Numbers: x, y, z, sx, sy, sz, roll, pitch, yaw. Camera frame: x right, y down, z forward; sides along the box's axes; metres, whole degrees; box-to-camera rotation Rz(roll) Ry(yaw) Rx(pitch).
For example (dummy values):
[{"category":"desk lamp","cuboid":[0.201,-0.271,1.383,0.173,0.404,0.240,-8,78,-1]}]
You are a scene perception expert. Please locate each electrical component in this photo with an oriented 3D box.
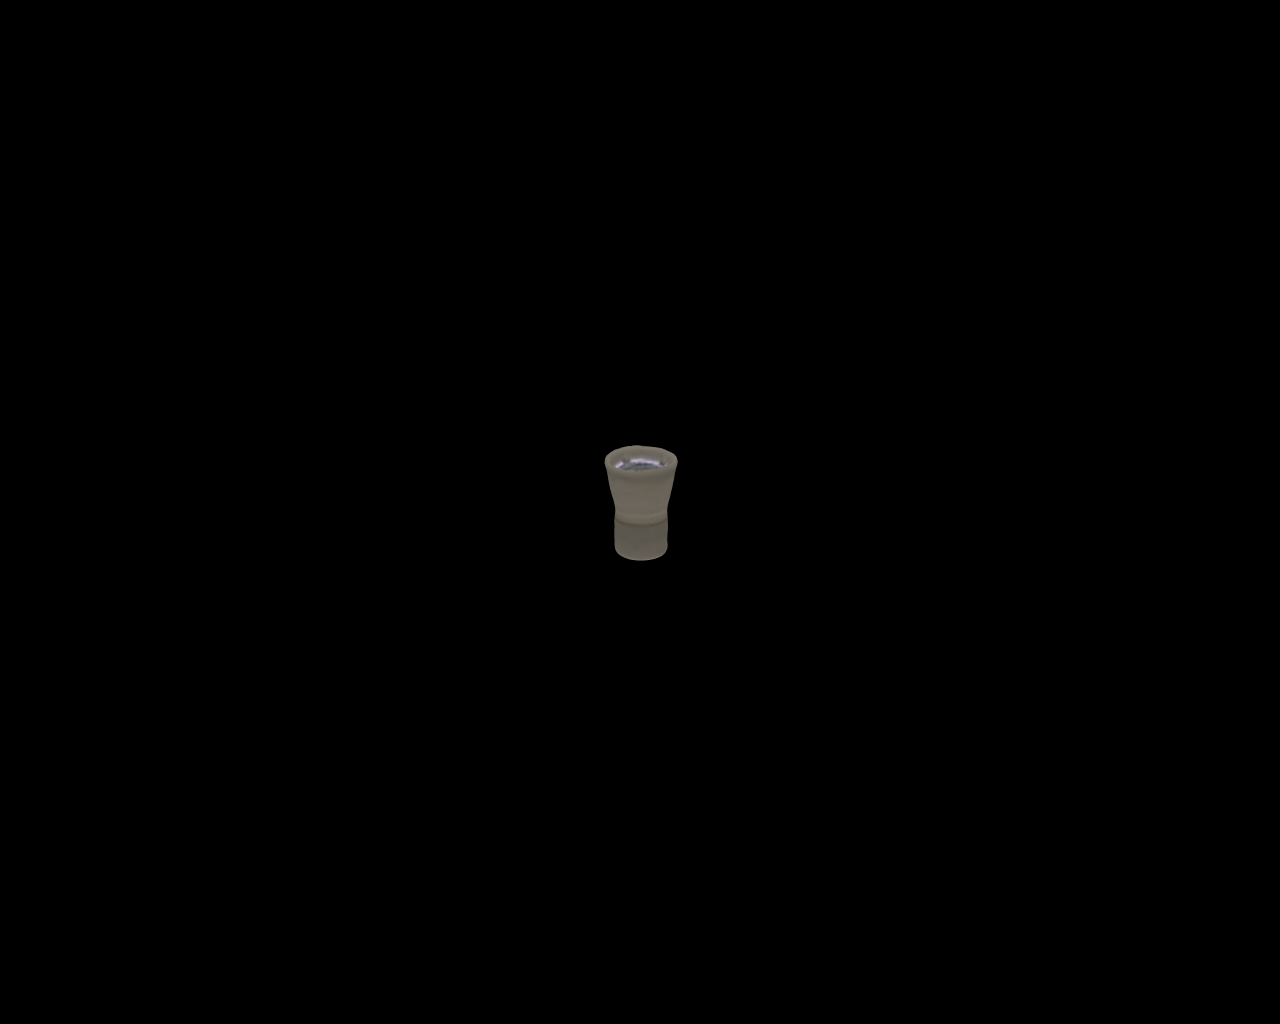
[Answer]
[{"category":"electrical component","cuboid":[0.001,-0.003,0.650,0.044,0.065,0.044,0,22,0]}]
